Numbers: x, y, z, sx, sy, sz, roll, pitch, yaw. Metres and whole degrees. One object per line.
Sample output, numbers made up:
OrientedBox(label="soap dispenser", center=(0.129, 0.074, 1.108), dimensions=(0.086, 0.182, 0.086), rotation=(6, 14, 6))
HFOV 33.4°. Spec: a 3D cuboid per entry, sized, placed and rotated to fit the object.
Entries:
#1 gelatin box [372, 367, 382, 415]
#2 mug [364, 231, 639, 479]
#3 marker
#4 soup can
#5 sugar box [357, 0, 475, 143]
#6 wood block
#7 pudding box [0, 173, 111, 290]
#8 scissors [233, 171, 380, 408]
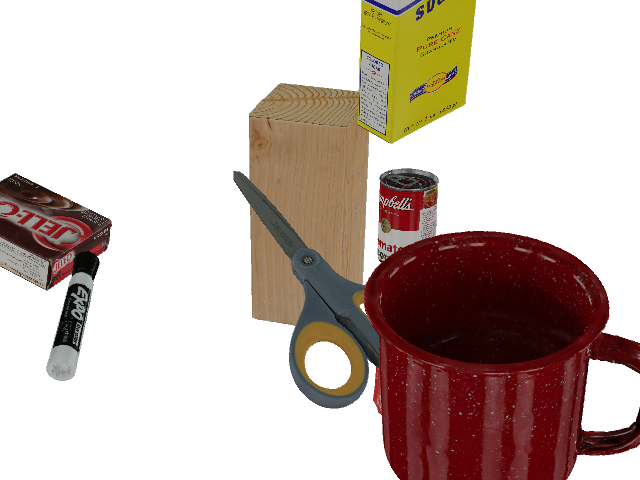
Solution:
OrientedBox(label="gelatin box", center=(0.088, 0.097, 0.834), dimensions=(0.089, 0.073, 0.030), rotation=(-4, 29, -14))
OrientedBox(label="mug", center=(0.077, 0.056, 0.427), dimensions=(0.117, 0.081, 0.093), rotation=(7, 34, 16))
OrientedBox(label="marker", center=(-0.170, 0.048, 0.739), dimensions=(0.020, 0.020, 0.121), rotation=(0, 38, -2))
OrientedBox(label="soup can", center=(0.101, -0.025, 1.245), dimensions=(0.068, 0.102, 0.068), rotation=(1, 24, 0))
OrientedBox(label="sugar box", center=(0.076, -0.171, 0.815), dimensions=(0.093, 0.176, 0.048), rotation=(-31, 51, -32))
OrientedBox(label="wood block", center=(-0.010, -0.030, 0.986), dimensions=(0.091, 0.206, 0.090), rotation=(8, 29, 14))
OrientedBox(label="pudding box", center=(-0.258, -0.009, 0.948), dimensions=(0.113, 0.039, 0.089), rotation=(23, 31, 15))
OrientedBox(label="scissors", center=(-0.016, 0.030, 0.644), dimensions=(0.202, 0.016, 0.096), rotation=(36, 56, 28))
